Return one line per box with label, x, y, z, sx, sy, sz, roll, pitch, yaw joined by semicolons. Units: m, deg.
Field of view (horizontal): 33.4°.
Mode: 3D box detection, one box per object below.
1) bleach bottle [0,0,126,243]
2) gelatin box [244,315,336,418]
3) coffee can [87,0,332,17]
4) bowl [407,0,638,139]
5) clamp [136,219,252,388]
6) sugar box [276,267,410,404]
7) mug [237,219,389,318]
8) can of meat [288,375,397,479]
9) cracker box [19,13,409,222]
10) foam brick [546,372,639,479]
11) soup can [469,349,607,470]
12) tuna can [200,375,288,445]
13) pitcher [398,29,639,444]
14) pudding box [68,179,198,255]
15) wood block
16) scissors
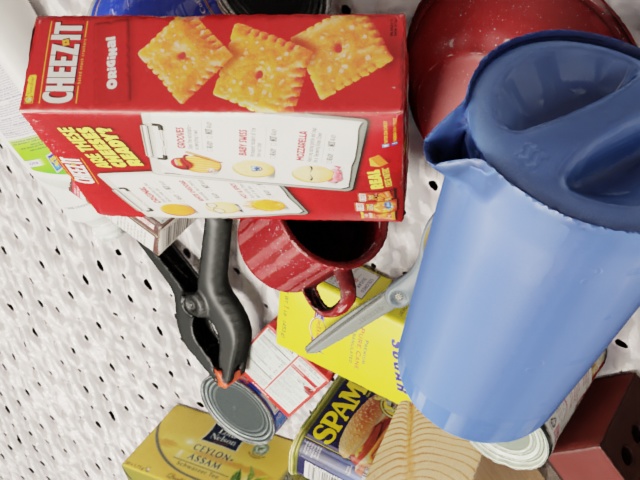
bleach bottle;-0.243;-0.106;0.916;0.103;0.068;0.250;-3;124;42
gelatin box;-0.029;0.109;0.949;0.073;0.030;0.089;43;139;2
coffee can;-0.076;-0.150;0.707;0.141;0.102;0.103;-18;112;46
bowl;0.111;-0.084;0.647;0.162;0.055;0.162;22;135;23
clamp;-0.110;0.045;0.938;0.120;0.039;0.171;8;113;45
sugar box;0.051;0.078;0.844;0.176;0.048;0.093;26;136;22
mug;-0.005;0.001;0.783;0.082;0.093;0.117;-36;73;55
can of meat;0.035;0.168;0.893;0.084;0.102;0.057;23;137;19
cracker box;-0.052;-0.072;0.660;0.214;0.072;0.164;2;160;6
foam brick;0.202;0.139;0.748;0.051;0.078;0.053;-24;109;47
soup can;0.148;0.101;0.739;0.069;0.102;0.068;23;137;23
tuna can;-0.070;0.152;1.017;0.086;0.033;0.086;22;136;23
pitcher;0.129;0.014;0.598;0.149;0.144;0.243;33;145;15
pudding box;-0.122;-0.056;0.818;0.090;0.113;0.039;34;143;11
wood block;0.127;0.223;0.832;0.090;0.090;0.206;-1;139;40
scissors;0.078;0.045;0.774;0.096;0.016;0.202;35;123;-4
